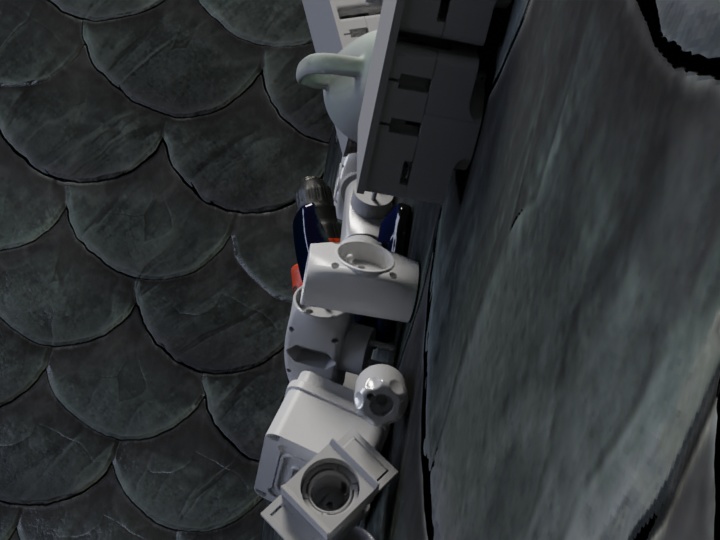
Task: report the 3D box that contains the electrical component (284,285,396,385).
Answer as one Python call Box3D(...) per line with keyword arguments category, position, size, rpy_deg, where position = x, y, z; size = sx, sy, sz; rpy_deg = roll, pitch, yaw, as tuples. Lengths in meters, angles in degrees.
Box3D(category="electrical component", position=(-0.013, 0.055, 0.793), size=(0.043, 0.079, 0.077), rpy_deg=(-63, -16, -51))

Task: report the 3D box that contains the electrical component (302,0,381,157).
Box3D(category="electrical component", position=(-0.002, -0.219, 1.031), size=(0.105, 0.060, 0.186), rpy_deg=(111, 147, -67))

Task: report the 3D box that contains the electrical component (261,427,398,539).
Box3D(category="electrical component", position=(-0.019, 0.146, 0.687), size=(0.081, 0.042, 0.063), rpy_deg=(-40, -19, -20))

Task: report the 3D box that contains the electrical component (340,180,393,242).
Box3D(category="electrical component", position=(0.009, -0.057, 0.978), size=(0.079, 0.043, 0.077), rpy_deg=(105, 173, -45))

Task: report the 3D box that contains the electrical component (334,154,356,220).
Box3D(category="electrical component", position=(-0.004, -0.090, 1.180), size=(0.079, 0.044, 0.077), rpy_deg=(-97, 18, -75))

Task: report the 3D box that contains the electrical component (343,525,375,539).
Box3D(category="electrical component", position=(-0.016, 0.206, 0.746), size=(0.079, 0.043, 0.077), rpy_deg=(-89, 10, -61))

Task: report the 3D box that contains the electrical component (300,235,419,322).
Box3D(category="electrical component", position=(0.000, 0.000, 0.766), size=(0.079, 0.077, 0.044), rpy_deg=(-88, 9, -60))

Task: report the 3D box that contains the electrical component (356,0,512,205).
Box3D(category="electrical component", position=(0.045, -0.144, 0.622), size=(0.105, 0.060, 0.186), rpy_deg=(-89, 10, -60))

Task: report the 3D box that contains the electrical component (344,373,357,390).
Box3D(category="electrical component", position=(-0.035, 0.126, 0.997), size=(0.099, 0.064, 0.099), rpy_deg=(-170, 90, -85))

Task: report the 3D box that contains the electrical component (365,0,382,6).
Box3D(category="electrical component", position=(0.035, -0.231, 0.880), size=(0.044, 0.065, 0.044), rpy_deg=(-170, 90, -85))

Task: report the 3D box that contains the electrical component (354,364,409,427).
Box3D(category="electrical component", position=(0.014, 0.078, 0.708), size=(0.061, 0.035, 0.035), rpy_deg=(-90, 10, -76))

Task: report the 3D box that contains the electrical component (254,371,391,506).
Box3D(category="electrical component", position=(-0.028, 0.132, 0.783), size=(0.113, 0.078, 0.057), rpy_deg=(106, -171, -54))
